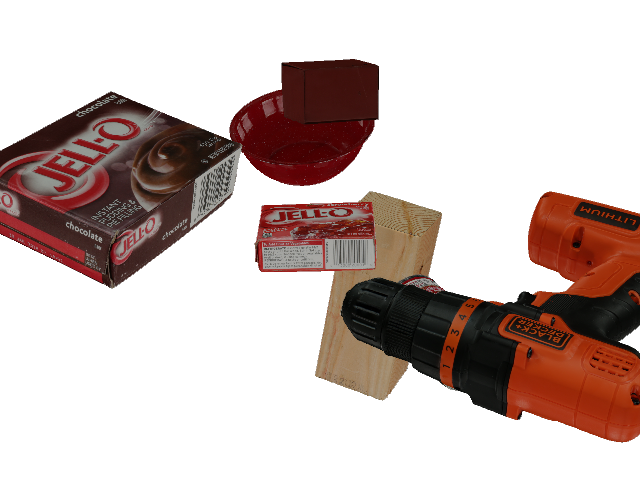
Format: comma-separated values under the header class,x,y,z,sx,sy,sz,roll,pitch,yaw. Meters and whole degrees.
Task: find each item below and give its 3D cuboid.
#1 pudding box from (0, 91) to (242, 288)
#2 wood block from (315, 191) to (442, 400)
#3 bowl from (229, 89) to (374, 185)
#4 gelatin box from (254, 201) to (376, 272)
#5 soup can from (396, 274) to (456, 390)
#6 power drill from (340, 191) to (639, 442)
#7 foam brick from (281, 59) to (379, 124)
class,x,y,z,sx,sy,sz,roll,pitch,yaw
pudding box,-0.108,-0.030,0.551,0.090,0.039,0.113,24,35,19
wood block,0.065,0.062,1.212,0.090,0.206,0.090,18,24,17
bowl,-0.019,-0.109,1.196,0.162,0.055,0.162,-3,38,2
gelatin box,-0.003,-0.004,0.810,0.089,0.030,0.073,-1,22,2
soup can,0.109,0.084,0.985,0.068,0.068,0.102,0,25,-31
power drill,0.129,0.035,0.646,0.185,0.057,0.187,20,36,26
foam brick,0.009,-0.137,0.983,0.078,0.051,0.053,-6,18,-23
